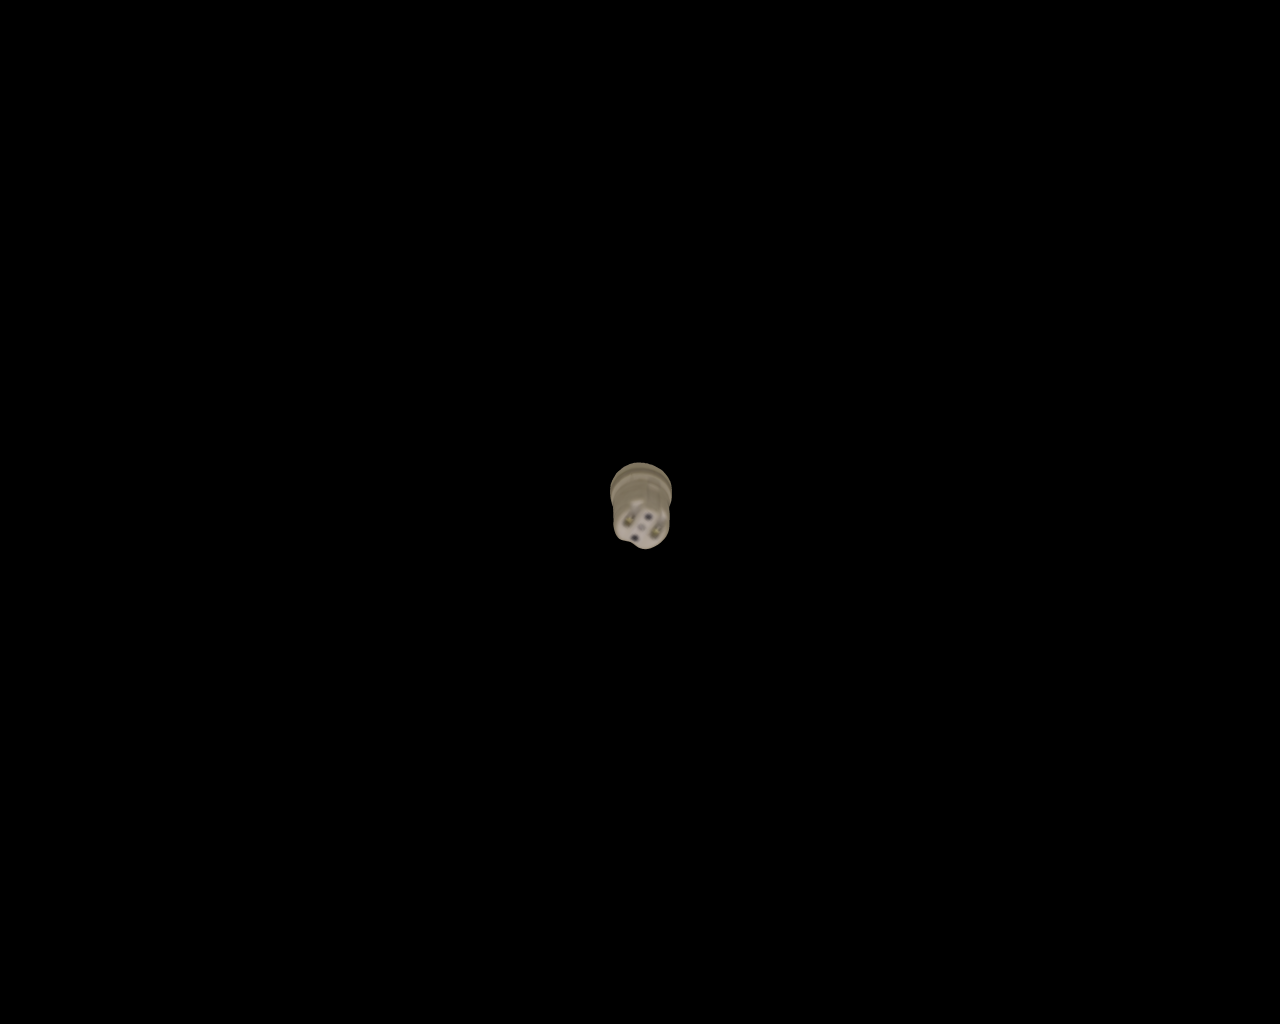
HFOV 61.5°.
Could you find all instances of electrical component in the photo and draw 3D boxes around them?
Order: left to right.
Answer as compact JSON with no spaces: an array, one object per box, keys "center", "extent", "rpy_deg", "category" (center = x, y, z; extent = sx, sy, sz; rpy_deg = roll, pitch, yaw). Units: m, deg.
[{"center":[0.001,-0.003,0.650],"extent":[0.040,0.040,0.046],"rpy_deg":[0,34,0],"category":"electrical component"}]
